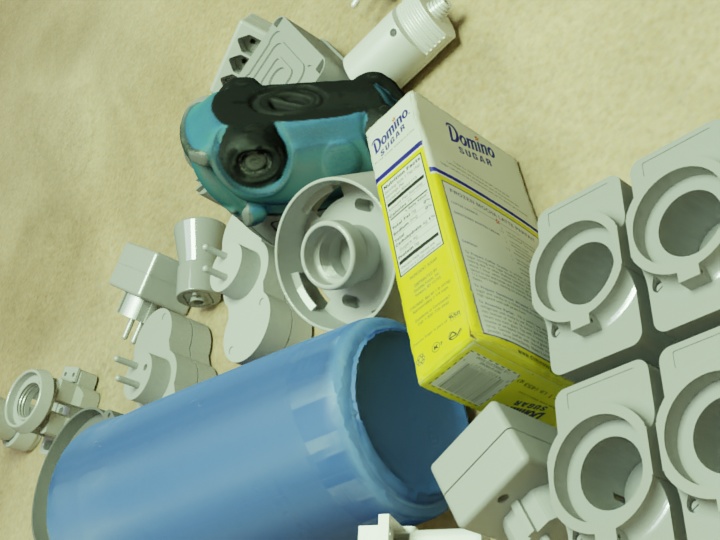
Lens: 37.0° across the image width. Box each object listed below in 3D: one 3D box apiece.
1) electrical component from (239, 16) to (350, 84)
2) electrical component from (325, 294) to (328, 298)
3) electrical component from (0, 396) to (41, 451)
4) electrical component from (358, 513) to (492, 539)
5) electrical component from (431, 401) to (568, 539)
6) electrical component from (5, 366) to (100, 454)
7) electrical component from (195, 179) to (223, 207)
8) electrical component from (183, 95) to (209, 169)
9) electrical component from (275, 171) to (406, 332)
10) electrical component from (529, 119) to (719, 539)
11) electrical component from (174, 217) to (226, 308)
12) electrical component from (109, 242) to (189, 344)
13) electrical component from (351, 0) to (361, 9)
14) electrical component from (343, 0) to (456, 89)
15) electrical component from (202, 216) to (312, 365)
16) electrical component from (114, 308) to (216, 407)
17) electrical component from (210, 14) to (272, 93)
[{"bbox_3d":[-0.041,-0.130,0.802,0.078,0.057,0.113,-54,36,14],"label":"electrical component"},{"bbox_3d":[0.000,0.000,0.687,0.061,0.035,0.035,-38,42,36],"label":"electrical component"},{"bbox_3d":[-0.328,0.142,1.003,0.045,0.055,0.045,-30,47,39],"label":"electrical component"},{"bbox_3d":[0.035,0.148,0.516,0.064,0.081,0.042,-8,60,18],"label":"electrical component"},{"bbox_3d":[0.081,0.109,0.485,0.047,0.066,0.076,-50,37,19],"label":"electrical component"},{"bbox_3d":[-0.269,0.119,0.933,0.058,0.057,0.078,-1,68,43],"label":"electrical component"},{"bbox_3d":[-0.101,-0.066,0.849,0.040,0.046,0.040,-30,47,39],"label":"electrical component"},{"bbox_3d":[-0.122,-0.114,0.900,0.055,0.055,0.047,-47,34,23],"label":"electrical component"},{"bbox_3d":[0.001,-0.010,0.636,0.099,0.064,0.099,3,95,37],"label":"electrical component"},{"bbox_3d":[0.137,0.039,0.462,0.105,0.060,0.186,-30,47,39],"label":"electrical component"},{"bbox_3d":[-0.126,-0.004,0.848,0.044,0.044,0.065,-27,54,41],"label":"electrical component"},{"bbox_3d":[-0.176,0.024,0.888,0.066,0.047,0.076,15,81,55],"label":"electrical component"},{"bbox_3d":[0.013,-0.228,0.799,0.073,0.052,0.138,-53,36,16],"label":"electrical component"},{"bbox_3d":[0.031,-0.157,0.738,0.081,0.043,0.043,-40,41,30],"label":"electrical component"},{"bbox_3d":[-0.079,0.004,0.752,0.052,0.074,0.138,-37,43,33],"label":"electrical component"},{"bbox_3d":[-0.149,0.083,0.792,0.052,0.074,0.138,-45,39,25],"label":"electrical component"},{"bbox_3d":[-0.082,-0.173,0.888,0.065,0.047,0.076,-62,3,23],"label":"electrical component"}]
